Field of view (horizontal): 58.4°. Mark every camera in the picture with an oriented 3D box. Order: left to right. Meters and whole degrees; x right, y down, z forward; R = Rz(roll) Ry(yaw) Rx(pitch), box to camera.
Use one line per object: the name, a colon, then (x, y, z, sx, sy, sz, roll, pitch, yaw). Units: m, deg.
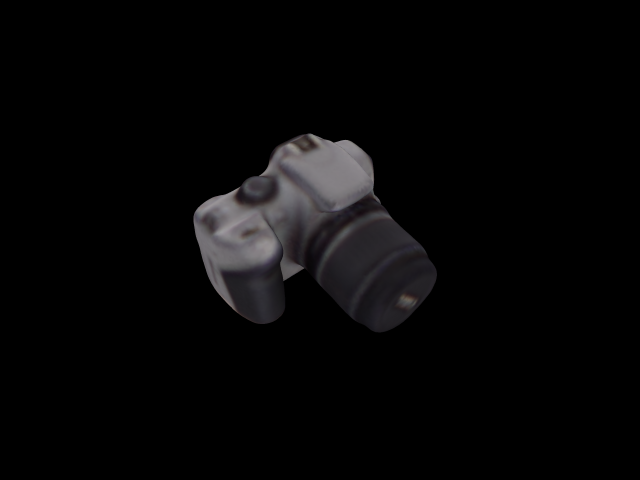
camera: (0.004, 0.001, 0.400, 0.143, 0.101, 0.136, -31, 58, -22)
